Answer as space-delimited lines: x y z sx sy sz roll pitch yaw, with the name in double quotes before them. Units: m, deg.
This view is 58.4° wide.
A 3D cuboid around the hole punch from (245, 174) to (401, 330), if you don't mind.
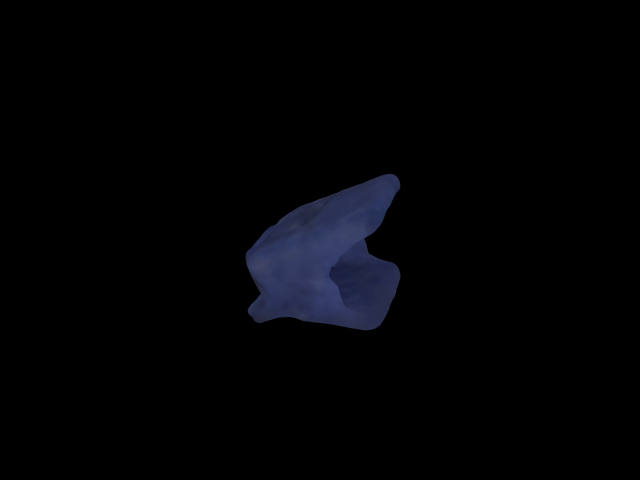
"hole punch" 0.004 0.001 0.400 0.101 0.091 0.109 6 24 14
